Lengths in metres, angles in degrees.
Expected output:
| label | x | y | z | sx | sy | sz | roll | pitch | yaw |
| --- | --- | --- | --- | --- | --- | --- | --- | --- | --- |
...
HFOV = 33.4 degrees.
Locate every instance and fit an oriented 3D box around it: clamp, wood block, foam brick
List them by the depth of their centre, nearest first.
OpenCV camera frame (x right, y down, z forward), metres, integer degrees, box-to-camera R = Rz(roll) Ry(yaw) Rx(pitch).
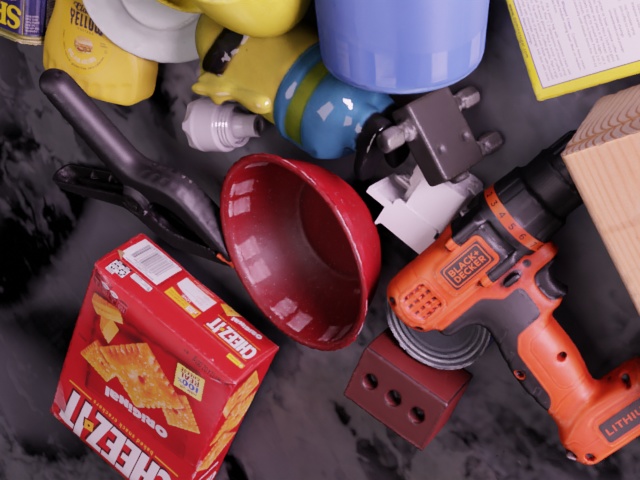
| label | x | y | z | sx | sy | sz | roll | pitch | yaw |
| --- | --- | --- | --- | --- | --- | --- | --- | --- | --- |
| wood block | 0.236 | 0.009 | 0.628 | 0.091 | 0.090 | 0.206 | -18 | 108 | 38 |
| foam brick | 0.068 | 0.112 | 0.826 | 0.078 | 0.051 | 0.053 | 34 | 124 | 17 |
| clamp | -0.149 | -0.049 | 0.882 | 0.210 | 0.036 | 0.164 | 31 | 153 | 15 |

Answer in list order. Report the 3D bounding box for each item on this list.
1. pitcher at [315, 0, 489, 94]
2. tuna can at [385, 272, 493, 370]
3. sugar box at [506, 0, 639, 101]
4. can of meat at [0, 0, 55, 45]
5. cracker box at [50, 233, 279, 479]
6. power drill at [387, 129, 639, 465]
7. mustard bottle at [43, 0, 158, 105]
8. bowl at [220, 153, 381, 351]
| label | x | y | z | sx | sy | sz | roll | pitch | yaw |
| --- | --- | --- | --- | --- | --- | --- | --- | --- | --- |
| pitcher | 0.053 | -0.209 | 0.626 | 0.145 | 0.149 | 0.243 | 6 | 128 | 13 |
| tuna can | 0.094 | 0.051 | 0.795 | 0.086 | 0.033 | 0.086 | 13 | 117 | 28 |
| sugar box | 0.201 | -0.151 | 0.632 | 0.177 | 0.048 | 0.093 | -13 | 103 | 33 |
| can of meat | -0.258 | -0.220 | 0.899 | 0.102 | 0.057 | 0.084 | 23 | 119 | 24 |
| cracker box | -0.147 | 0.126 | 0.953 | 0.164 | 0.072 | 0.214 | 38 | 131 | 14 |
| power drill | 0.165 | 0.042 | 0.709 | 0.187 | 0.057 | 0.185 | 47 | 114 | -1 |
| mustard bottle | -0.165 | -0.209 | 0.840 | 0.096 | 0.058 | 0.192 | 25 | 121 | 19 |
| bowl | -0.005 | 0.001 | 0.811 | 0.162 | 0.055 | 0.162 | 30 | 135 | 36 |
